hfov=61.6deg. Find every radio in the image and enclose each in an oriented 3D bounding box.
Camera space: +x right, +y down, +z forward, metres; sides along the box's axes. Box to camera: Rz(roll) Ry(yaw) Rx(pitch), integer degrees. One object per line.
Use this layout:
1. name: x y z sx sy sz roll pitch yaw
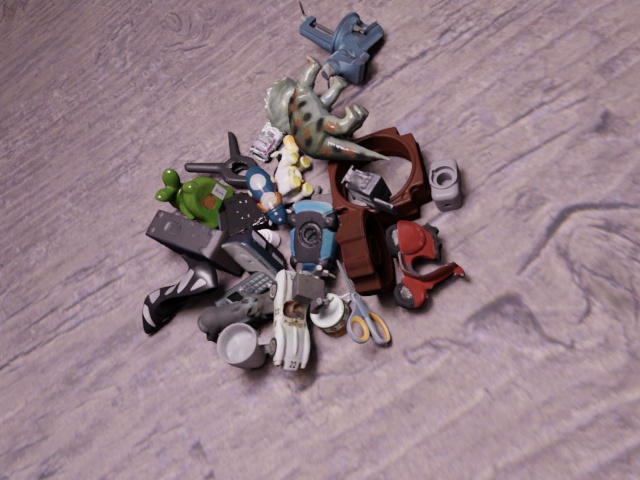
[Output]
1. radio: -0.284 0.005 1.242 0.230 0.131 0.073 16 75 31

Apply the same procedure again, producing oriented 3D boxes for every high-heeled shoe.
1. high-heeled shoe: -0.309 0.144 1.195 0.145 0.086 0.248 41 111 35

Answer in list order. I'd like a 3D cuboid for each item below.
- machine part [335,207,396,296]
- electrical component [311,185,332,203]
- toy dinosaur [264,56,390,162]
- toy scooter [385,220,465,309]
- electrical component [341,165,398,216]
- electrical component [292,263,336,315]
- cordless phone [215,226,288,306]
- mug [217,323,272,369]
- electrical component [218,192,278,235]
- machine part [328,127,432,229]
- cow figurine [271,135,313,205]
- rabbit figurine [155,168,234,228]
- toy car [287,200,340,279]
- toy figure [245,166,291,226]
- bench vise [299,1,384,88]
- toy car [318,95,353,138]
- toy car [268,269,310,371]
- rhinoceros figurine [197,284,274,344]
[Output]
1. machine part: 0.090 0.025 1.027 0.056 0.179 0.179 -17 59 22
2. electrical component: 0.005 -0.082 1.214 0.063 0.021 0.094 -1 66 26
3. toy dinosaur: -0.005 -0.253 1.174 0.192 0.131 0.405 -47 47 28
4. toy scooter: 0.202 0.037 1.028 0.135 0.075 0.184 -14 63 19
5. electrical component: 0.105 -0.092 1.036 0.119 0.074 0.048 25 78 38
6. electrical component: -0.013 0.092 1.045 0.045 0.078 0.102 -49 24 42
7. cordless phone: -0.175 0.072 1.155 0.184 0.146 0.089 -37 27 16
8. mug: -0.138 0.216 1.079 0.110 0.107 0.081 -16 62 6
9. electrical component: -0.174 -0.054 1.265 0.134 0.058 0.115 -23 55 13
10. machine part: 0.123 -0.128 1.143 0.202 0.087 0.201 -15 59 16
11. cow figurine: -0.076 -0.162 1.267 0.098 0.068 0.167 -32 51 35
12. rabbit figurine: -0.328 -0.101 1.322 0.170 0.159 0.121 6 77 44
13. toy car: -0.002 -0.003 1.126 0.109 0.103 0.161 3 95 25
14. toy figure: -0.120 -0.097 1.202 0.064 0.057 0.155 -47 58 27
15. bench vise: 0.035 -0.487 1.335 0.241 0.128 0.223 35 75 17
16. toy car: 0.011 -0.270 1.288 0.089 0.053 0.202 -40 51 7
17. toy car: -0.058 0.155 1.049 0.056 0.073 0.202 -36 47 47
18. rhinoceros figurine: -0.160 0.148 1.120 0.190 0.112 0.073 -15 52 -5
